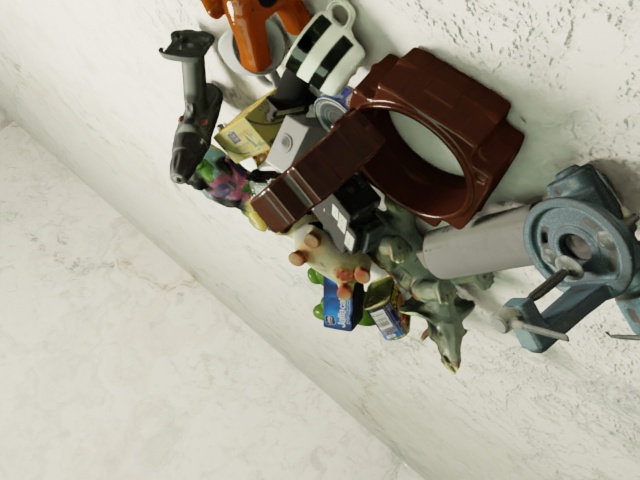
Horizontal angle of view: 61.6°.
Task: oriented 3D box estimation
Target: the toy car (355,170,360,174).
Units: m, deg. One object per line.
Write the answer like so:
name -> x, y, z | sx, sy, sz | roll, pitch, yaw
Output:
toy car -> -0.007, -0.129, 0.947 | 0.202, 0.053, 0.089 | 29, 152, 34

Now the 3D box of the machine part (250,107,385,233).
machine part -> -0.007, -0.081, 0.643 | 0.056, 0.179, 0.179 | 48, 159, -8

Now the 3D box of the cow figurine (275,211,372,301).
cow figurine -> -0.002, -0.003, 0.873 | 0.195, 0.127, 0.085 | 35, 117, -4

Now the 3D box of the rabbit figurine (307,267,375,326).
rabbit figurine -> 0.062, 0.103, 1.092 | 0.170, 0.159, 0.121 | 56, 156, 17

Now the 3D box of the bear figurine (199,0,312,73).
bear figurine -> -0.124, -0.319, 0.693 | 0.196, 0.120, 0.131 | 30, 159, 34

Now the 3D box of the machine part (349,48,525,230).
machine part -> 0.132, -0.118, 0.674 | 0.201, 0.087, 0.201 | 37, 160, 14

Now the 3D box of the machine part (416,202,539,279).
machine part -> 0.223, 0.005, 0.712 | 0.079, 0.079, 0.243 | 50, 145, -19

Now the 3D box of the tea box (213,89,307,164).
tea box -> -0.108, -0.196, 0.928 | 0.068, 0.098, 0.170 | 49, 157, -17

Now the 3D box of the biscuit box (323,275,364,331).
biscuit box -> 0.043, 0.064, 0.970 | 0.059, 0.063, 0.202 | 7, 112, 21

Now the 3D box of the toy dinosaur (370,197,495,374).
toy dinosaur -> 0.144, 0.030, 0.909 | 0.404, 0.131, 0.192 | 51, 158, -3

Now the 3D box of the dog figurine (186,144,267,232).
dog figurine -> -0.191, -0.114, 1.213 | 0.219, 0.108, 0.191 | 34, 175, 10

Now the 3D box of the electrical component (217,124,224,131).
electrical component -> -0.187, -0.207, 1.153 | 0.063, 0.021, 0.093 | 27, 154, 34

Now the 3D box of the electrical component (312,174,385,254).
electrical component -> 0.037, -0.045, 0.781 | 0.134, 0.058, 0.114 | 52, 162, 20

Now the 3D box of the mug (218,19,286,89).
mug -> -0.101, -0.277, 0.800 | 0.109, 0.081, 0.107 | 49, 170, -32

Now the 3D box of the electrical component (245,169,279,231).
electrical component -> -0.094, -0.079, 1.054 | 0.075, 0.048, 0.119 | -1, 124, 23

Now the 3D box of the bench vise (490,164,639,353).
bench vise -> 0.273, 0.046, 0.552 | 0.129, 0.241, 0.223 | -8, 110, 64

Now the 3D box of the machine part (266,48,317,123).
machine part -> -0.033, -0.225, 0.787 | 0.039, 0.084, 0.139 | 67, 156, 18

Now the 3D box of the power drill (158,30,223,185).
power drill -> -0.221, -0.238, 0.928 | 0.086, 0.232, 0.207 | 4, 135, 6
